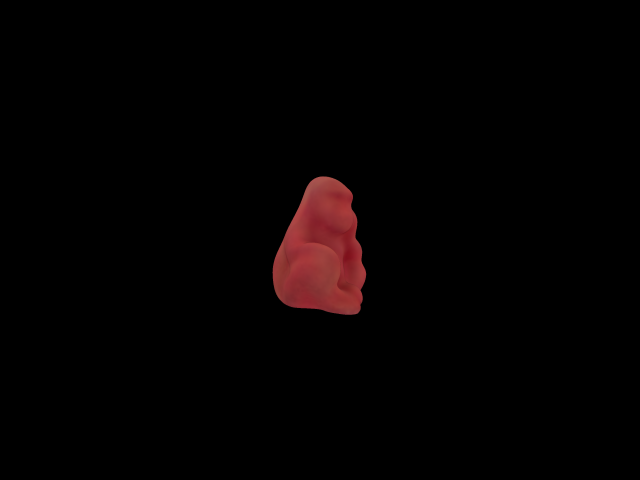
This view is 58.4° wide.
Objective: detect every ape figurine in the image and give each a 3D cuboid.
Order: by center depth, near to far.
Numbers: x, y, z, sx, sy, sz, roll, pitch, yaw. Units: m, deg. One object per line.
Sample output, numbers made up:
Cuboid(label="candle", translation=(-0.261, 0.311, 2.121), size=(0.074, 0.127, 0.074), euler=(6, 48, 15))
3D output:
Cuboid(label="ape figurine", translation=(0.004, 0.001, 0.400), size=(0.075, 0.092, 0.078), euler=(2, 3, 41))
